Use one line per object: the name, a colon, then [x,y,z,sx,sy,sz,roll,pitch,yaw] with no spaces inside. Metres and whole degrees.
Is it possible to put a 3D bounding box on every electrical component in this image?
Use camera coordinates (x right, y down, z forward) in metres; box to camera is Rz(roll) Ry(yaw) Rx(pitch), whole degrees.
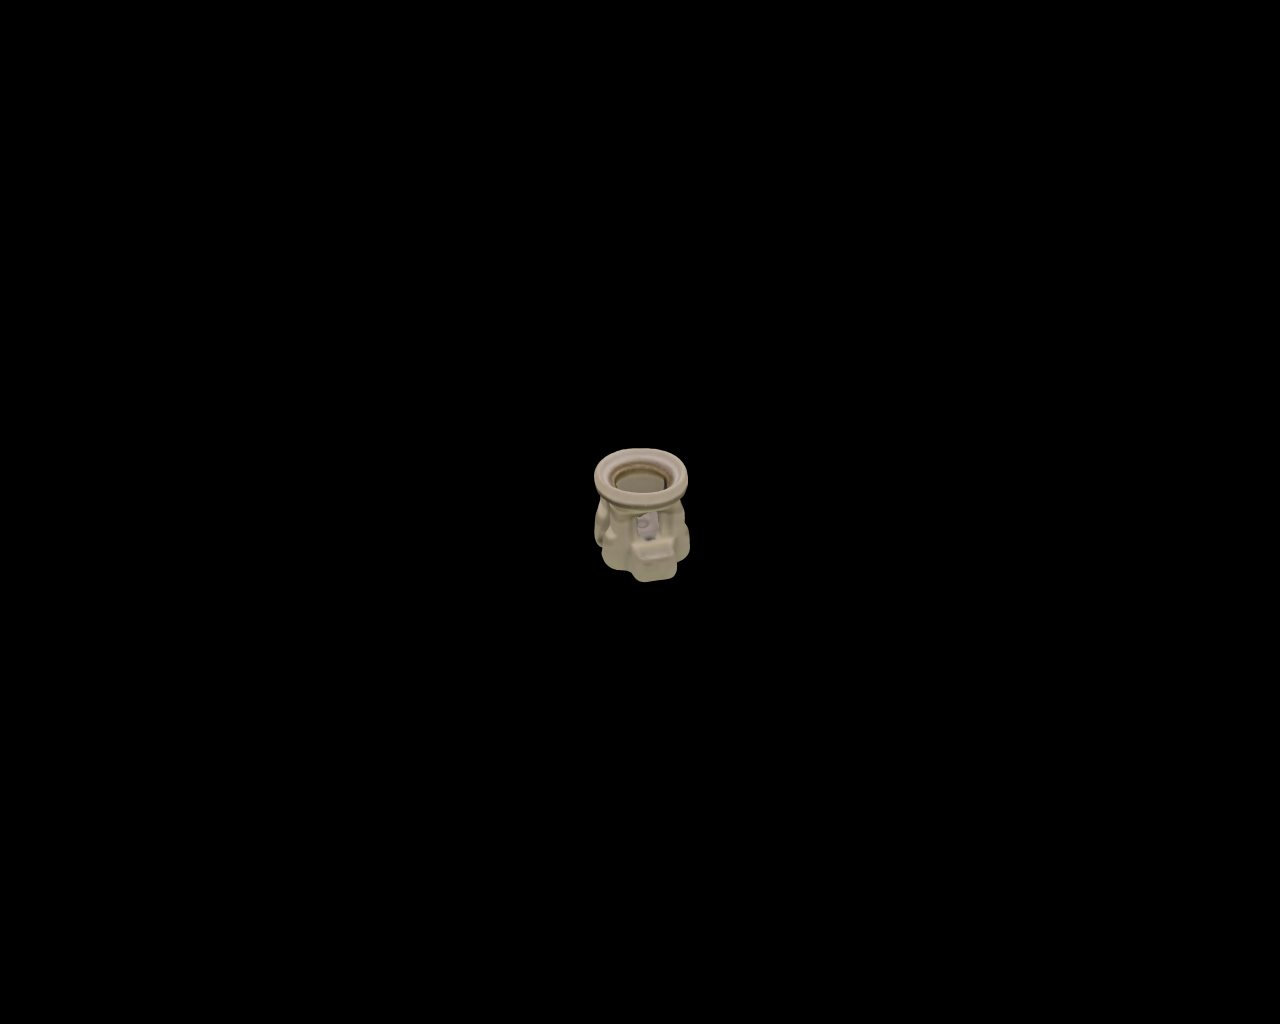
electrical component: [0.001,-0.003,0.650,0.058,0.056,0.078,-8,36,-11]
